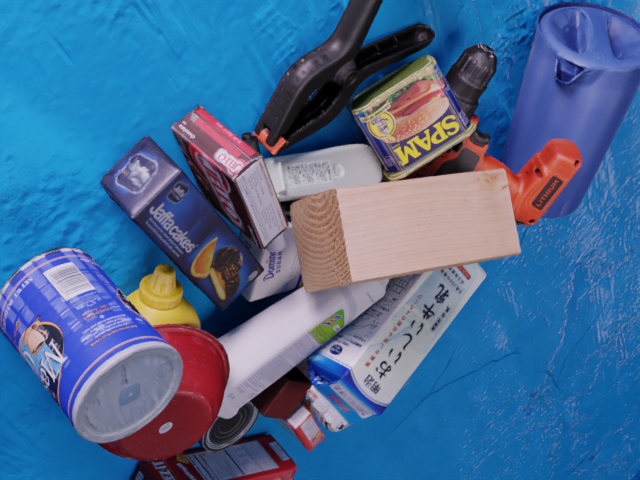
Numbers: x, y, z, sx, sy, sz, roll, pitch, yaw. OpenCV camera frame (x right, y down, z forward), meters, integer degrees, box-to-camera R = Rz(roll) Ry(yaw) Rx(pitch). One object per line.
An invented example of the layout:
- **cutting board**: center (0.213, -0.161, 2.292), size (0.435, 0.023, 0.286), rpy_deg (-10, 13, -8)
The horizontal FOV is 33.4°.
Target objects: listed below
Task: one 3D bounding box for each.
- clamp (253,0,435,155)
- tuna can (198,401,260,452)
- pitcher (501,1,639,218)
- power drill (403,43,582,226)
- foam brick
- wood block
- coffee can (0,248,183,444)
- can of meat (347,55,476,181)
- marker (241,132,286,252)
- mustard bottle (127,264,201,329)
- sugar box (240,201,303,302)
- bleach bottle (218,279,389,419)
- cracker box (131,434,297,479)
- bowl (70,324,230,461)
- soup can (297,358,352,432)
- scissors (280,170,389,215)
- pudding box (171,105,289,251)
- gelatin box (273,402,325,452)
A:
- **clamp**: center (0.024, -0.161, 1.000), size (0.210, 0.036, 0.164), rpy_deg (-48, 154, 7)
- **tuna can**: center (-0.111, 0.202, 1.228), size (0.086, 0.034, 0.086), rpy_deg (-30, 144, -26)
- **pitcher**: center (0.294, -0.150, 1.254), size (0.149, 0.145, 0.243), rpy_deg (-3, 136, -14)
- **power drill**: center (0.185, -0.105, 1.151), size (0.187, 0.057, 0.185), rpy_deg (22, 122, -19)
- **foam brick**: center (-0.057, 0.156, 1.202), size (0.053, 0.078, 0.051), rpy_deg (-54, 146, 10)
- **wood block**: center (0.085, -0.011, 1.054), size (0.205, 0.091, 0.090), rpy_deg (-9, 176, -32)
- **coffee can**: center (-0.197, 0.088, 0.907), size (0.102, 0.140, 0.103), rpy_deg (-30, 143, -26)
- **can of meat**: center (0.089, -0.122, 1.054), size (0.102, 0.057, 0.084), rpy_deg (-32, 110, 2)
- **marker**: center (-0.055, -0.045, 1.007), size (0.020, 0.020, 0.121), rpy_deg (-28, 120, -28)
- **mustard bottle**: center (-0.166, 0.103, 1.035), size (0.096, 0.058, 0.192), rpy_deg (-6, 130, -32)
- **sugar box**: center (-0.008, 0.001, 1.128), size (0.175, 0.048, 0.093), rpy_deg (-11, 132, -39)
- **bleach bottle**: center (-0.021, 0.091, 1.129), size (0.251, 0.068, 0.102), rpy_deg (-34, 160, 1)
- **cracker box**: center (-0.146, 0.331, 1.289), size (0.213, 0.072, 0.164), rpy_deg (-1, 125, -48)
- **bowl**: center (-0.153, 0.157, 1.005), size (0.162, 0.055, 0.162), rpy_deg (-15, 133, -17)
- **soup can**: center (0.001, 0.169, 1.261), size (0.068, 0.102, 0.068), rpy_deg (-31, 144, -26)
- **scissors**: center (0.011, -0.046, 1.089), size (0.201, 0.096, 0.016), rpy_deg (16, 146, -28)
- **pudding box**: center (-0.078, -0.054, 0.944), size (0.039, 0.090, 0.113), rpy_deg (-41, 147, -12)
- **gelatin box**: center (-0.039, 0.200, 1.258), size (0.030, 0.089, 0.073), rpy_deg (-43, 147, -13)
